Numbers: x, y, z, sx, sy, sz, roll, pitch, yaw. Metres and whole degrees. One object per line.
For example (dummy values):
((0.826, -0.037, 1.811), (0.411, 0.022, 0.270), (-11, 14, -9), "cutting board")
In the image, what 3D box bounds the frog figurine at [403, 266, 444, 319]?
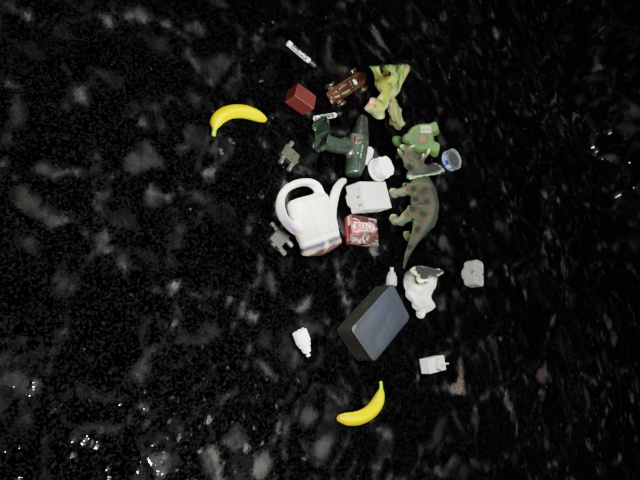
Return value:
((0.333, 0.171, 1.708), (0.139, 0.123, 0.156), (-33, 135, -49), "frog figurine")

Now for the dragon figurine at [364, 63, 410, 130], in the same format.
((0.265, -0.518, 1.864), (0.415, 0.122, 0.240), (-27, 114, -54), "dragon figurine")

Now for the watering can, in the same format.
((0.005, -0.075, 1.495), (0.350, 0.103, 0.224), (-17, 89, -51), "watering can")
